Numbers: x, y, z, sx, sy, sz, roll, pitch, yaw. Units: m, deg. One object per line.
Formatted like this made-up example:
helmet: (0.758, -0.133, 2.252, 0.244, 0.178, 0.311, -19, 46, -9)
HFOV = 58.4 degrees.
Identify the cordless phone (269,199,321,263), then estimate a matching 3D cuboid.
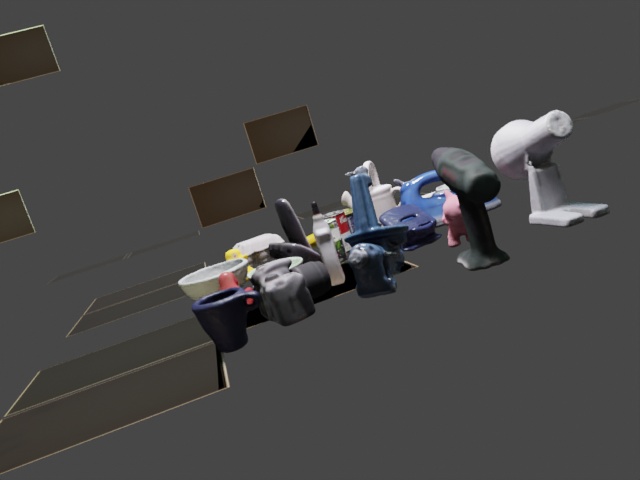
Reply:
cordless phone: (-0.075, -0.010, 1.365, 0.094, 0.185, 0.147, -23, 11, -30)

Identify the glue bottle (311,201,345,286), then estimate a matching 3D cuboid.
glue bottle: (0.011, 0.004, 1.170, 0.037, 0.173, 0.078, -17, 10, -2)

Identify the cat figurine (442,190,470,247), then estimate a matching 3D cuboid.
cat figurine: (0.284, -0.052, 1.184, 0.067, 0.118, 0.128, -15, 10, 12)

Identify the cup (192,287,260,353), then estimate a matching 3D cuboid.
cup: (-0.142, 0.133, 0.943, 0.117, 0.095, 0.092, -14, 10, 18)

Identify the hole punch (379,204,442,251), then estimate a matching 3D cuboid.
hole punch: (0.202, -0.031, 1.285, 0.109, 0.091, 0.101, -21, 10, -20)

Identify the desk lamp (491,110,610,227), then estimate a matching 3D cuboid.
desk lamp: (0.445, -0.143, 1.128, 0.118, 0.214, 0.203, -19, 10, -13)

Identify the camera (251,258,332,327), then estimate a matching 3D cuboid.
camera: (-0.047, 0.081, 1.053, 0.137, 0.101, 0.143, -21, 10, -21)

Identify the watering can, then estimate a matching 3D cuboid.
watering can: (0.144, -0.119, 1.570, 0.173, 0.194, 0.101, -16, 10, 3)

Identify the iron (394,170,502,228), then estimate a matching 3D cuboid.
iron: (0.311, -0.116, 1.425, 0.258, 0.141, 0.118, -17, 10, 1)

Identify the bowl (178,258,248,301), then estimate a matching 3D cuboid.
bowl: (-0.238, 0.104, 1.332, 0.167, 0.075, 0.167, -16, 10, 3)

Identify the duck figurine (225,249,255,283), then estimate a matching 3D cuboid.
duck figurine: (-0.219, 0.066, 1.481, 0.104, 0.086, 0.078, -11, 12, 34)

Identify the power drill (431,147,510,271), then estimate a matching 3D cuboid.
power drill: (0.258, -0.060, 1.001, 0.075, 0.208, 0.229, -17, 10, -2)

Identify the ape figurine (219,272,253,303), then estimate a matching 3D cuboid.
ape figurine: (-0.176, 0.107, 1.156, 0.077, 0.092, 0.076, -12, 11, 26)

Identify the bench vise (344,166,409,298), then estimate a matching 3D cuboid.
bench vise: (0.098, -0.021, 1.020, 0.121, 0.220, 0.207, -16, 10, 5)

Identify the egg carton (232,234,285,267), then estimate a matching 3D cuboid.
egg carton: (-0.180, 0.030, 1.666, 0.150, 0.069, 0.107, -21, 10, -21)
